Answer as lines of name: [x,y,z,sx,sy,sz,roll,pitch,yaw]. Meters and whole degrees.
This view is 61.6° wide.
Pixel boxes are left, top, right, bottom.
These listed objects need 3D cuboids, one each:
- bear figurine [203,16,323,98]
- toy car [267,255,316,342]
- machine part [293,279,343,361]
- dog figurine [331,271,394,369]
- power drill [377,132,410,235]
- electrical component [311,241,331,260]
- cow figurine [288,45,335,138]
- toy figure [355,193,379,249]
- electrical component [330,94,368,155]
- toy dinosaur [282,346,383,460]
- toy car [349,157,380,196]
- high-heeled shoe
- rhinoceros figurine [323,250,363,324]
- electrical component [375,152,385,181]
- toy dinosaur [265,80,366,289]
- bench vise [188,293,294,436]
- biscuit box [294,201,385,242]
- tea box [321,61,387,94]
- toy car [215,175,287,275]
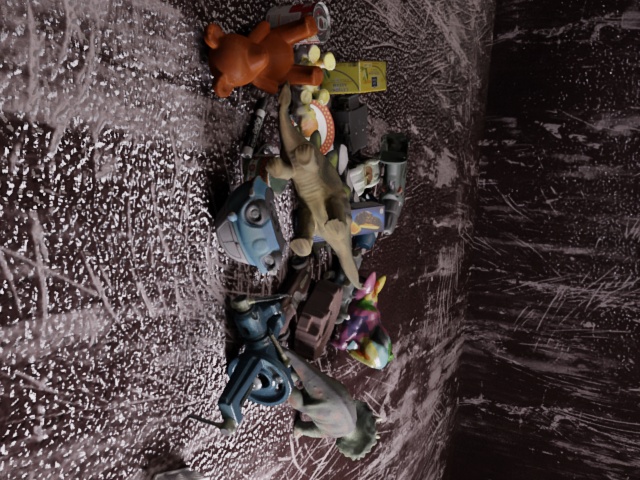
bear figurine: [-0.090,-0.296,0.864,0.196,0.132,0.120,-38,124,-63]
toy car: [-0.057,0.115,1.101,0.202,0.053,0.089,-58,141,-41]
machine part: [-0.001,0.174,1.172,0.179,0.056,0.179,18,90,-78]
dog figurine: [0.127,0.192,1.360,0.108,0.192,0.219,21,92,-57]
power drill: [0.189,-0.155,1.381,0.207,0.086,0.232,72,26,-53]
electrical component: [-0.002,-0.004,1.198,0.063,0.021,0.093,-37,129,-34]
cow figurine: [-0.034,-0.283,1.032,0.068,0.098,0.167,3,103,-40]
toy figure: [0.132,-0.053,1.445,0.064,0.058,0.154,136,-29,-68]
electrical component: [0.068,-0.273,1.263,0.115,0.058,0.134,-45,134,-55]
toy dinosaur: [0.018,0.350,1.145,0.404,0.192,0.131,65,37,-48]
toy car: [0.103,-0.160,1.358,0.202,0.056,0.073,-37,128,-57]
high-heeled shoe: [0.019,-0.105,1.198,0.145,0.086,0.248,12,93,-43]
rhinoceros figurine: [0.052,0.108,1.305,0.112,0.073,0.190,69,34,-61]
electrical component: [0.185,-0.216,1.532,0.078,0.045,0.102,-99,173,-45]
toy dinosaur: [0.008,-0.064,0.983,0.199,0.105,0.470,-70,147,-57]
bench vise: [-0.117,0.218,0.923,0.241,0.129,0.223,-59,146,-54]
biscuit box: [0.043,-0.041,1.152,0.203,0.059,0.062,-9,108,-28]
tea box: [0.079,-0.369,1.220,0.169,0.098,0.068,-32,123,-56]
toy car: [-0.118,-0.020,0.886,0.109,0.103,0.161,-81,160,-67]
